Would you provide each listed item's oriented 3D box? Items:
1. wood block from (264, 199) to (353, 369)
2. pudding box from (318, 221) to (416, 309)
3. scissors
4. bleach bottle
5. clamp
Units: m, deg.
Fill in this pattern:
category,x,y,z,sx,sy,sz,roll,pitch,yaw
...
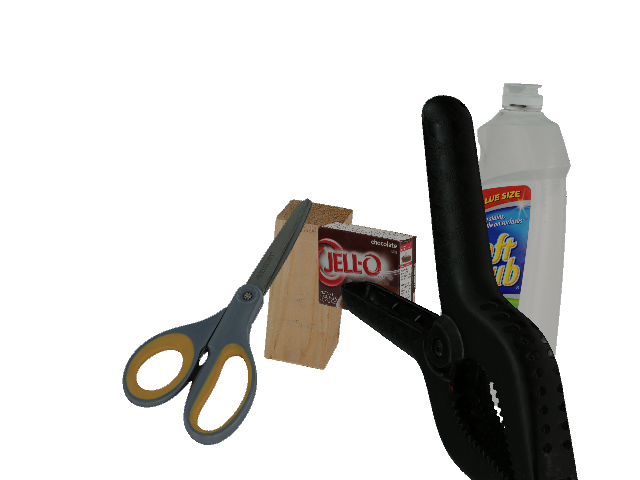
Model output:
category,x,y,z,sx,sy,sz,roll,pitch,yaw
wood block,-0.017,0.059,1.468,0.090,0.206,0.090,10,22,10
pudding box,0.050,0.032,1.169,0.114,0.090,0.039,9,18,35
scissors,-0.069,0.045,0.718,0.096,0.201,0.016,5,-39,9
bleach bottle,0.145,0.001,0.852,0.103,0.251,0.067,12,15,41
clamp,0.074,0.042,0.536,0.036,0.165,0.210,-6,45,-24
